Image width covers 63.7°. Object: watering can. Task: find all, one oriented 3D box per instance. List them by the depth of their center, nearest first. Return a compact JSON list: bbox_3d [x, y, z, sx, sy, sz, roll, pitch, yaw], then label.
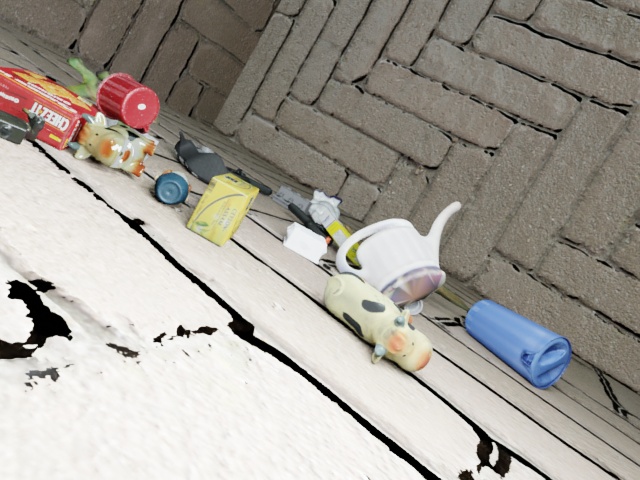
[{"bbox_3d":[0.212,0.027,1.178,0.101,0.349,0.229,80,-13,-49],"label":"watering can"}]

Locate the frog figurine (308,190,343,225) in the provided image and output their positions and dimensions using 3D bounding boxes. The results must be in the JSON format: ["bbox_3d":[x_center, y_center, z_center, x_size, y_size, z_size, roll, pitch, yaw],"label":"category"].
[{"bbox_3d":[0.006,-0.094,1.869,0.136,0.121,0.163,37,40,-19],"label":"frog figurine"}]

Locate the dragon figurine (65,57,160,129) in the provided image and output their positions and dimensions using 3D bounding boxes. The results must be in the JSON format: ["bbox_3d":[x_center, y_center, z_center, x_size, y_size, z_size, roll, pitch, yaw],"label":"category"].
[{"bbox_3d":[-0.530,-0.318,1.312,0.408,0.121,0.247,17,32,-54],"label":"dragon figurine"}]
